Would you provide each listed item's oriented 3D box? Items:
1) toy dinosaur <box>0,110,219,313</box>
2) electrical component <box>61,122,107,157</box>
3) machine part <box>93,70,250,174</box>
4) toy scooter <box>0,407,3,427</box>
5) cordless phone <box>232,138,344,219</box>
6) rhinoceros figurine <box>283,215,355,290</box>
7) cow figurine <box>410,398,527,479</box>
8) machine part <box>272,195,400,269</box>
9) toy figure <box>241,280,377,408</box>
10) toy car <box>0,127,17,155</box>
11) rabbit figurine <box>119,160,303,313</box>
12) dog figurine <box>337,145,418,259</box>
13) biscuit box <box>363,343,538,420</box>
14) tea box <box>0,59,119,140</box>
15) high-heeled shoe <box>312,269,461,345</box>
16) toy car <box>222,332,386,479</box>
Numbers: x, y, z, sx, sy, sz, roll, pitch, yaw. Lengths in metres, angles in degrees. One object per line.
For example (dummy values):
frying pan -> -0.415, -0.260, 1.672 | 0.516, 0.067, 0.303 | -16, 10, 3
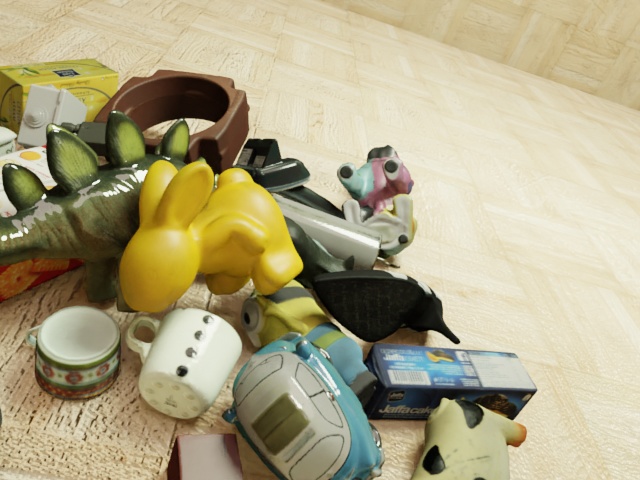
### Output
toy dinosaur -> -0.219, -0.029, 0.562 | 0.105, 0.198, 0.471 | -3, 15, 27
electrical component -> -0.298, -0.135, 0.713 | 0.094, 0.021, 0.063 | 3, 36, -13
machine part -> -0.222, -0.174, 0.831 | 0.201, 0.087, 0.201 | 9, 46, 8
toy scooter -> -0.315, 0.127, 0.411 | 0.184, 0.075, 0.135 | 26, 32, 16
cordless phone -> -0.046, -0.081, 0.867 | 0.184, 0.088, 0.147 | 30, -6, -31
rhinoceros figurine -> -0.004, 0.031, 0.675 | 0.112, 0.073, 0.190 | 4, -26, 48
cow figurine -> 0.121, 0.228, 0.498 | 0.127, 0.085, 0.195 | 30, 36, 3
machine part -> -0.002, -0.002, 0.769 | 0.243, 0.079, 0.079 | 19, 33, -3
toy figure -> -0.013, 0.114, 0.592 | 0.180, 0.082, 0.089 | 36, 27, 28
toy car -> -0.448, -0.081, 0.634 | 0.056, 0.073, 0.202 | 25, 33, 7
rabbit figurine -> -0.116, 0.002, 0.524 | 0.122, 0.162, 0.173 | 11, 29, 41
dog figurine -> 0.111, -0.069, 0.906 | 0.109, 0.191, 0.219 | -11, 0, 16
biscuit box -> 0.145, 0.166, 0.620 | 0.203, 0.062, 0.059 | 7, 36, -19
tea box -> -0.407, -0.221, 0.840 | 0.068, 0.098, 0.169 | 32, 36, 17
high-heeled shoe -> 0.071, 0.064, 0.656 | 0.248, 0.086, 0.145 | 28, 8, -31
toy car -> -0.024, 0.158, 0.473 | 0.162, 0.109, 0.102 | 49, 3, 27
